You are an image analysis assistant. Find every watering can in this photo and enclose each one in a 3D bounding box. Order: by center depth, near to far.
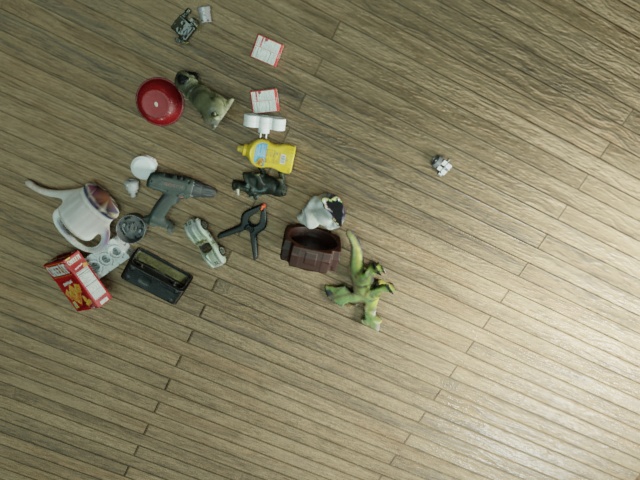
[{"bbox_3d":[-0.840,-0.118,1.773,0.223,0.105,0.346,-37,97,12],"label":"watering can"}]

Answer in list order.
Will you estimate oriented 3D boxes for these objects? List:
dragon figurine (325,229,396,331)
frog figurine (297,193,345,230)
[{"bbox_3d":[0.126,0.164,1.878,0.241,0.124,0.406,-30,106,19],"label":"dragon figurine"},{"bbox_3d":[0.005,-0.091,1.799,0.136,0.125,0.158,43,141,-23],"label":"frog figurine"}]
